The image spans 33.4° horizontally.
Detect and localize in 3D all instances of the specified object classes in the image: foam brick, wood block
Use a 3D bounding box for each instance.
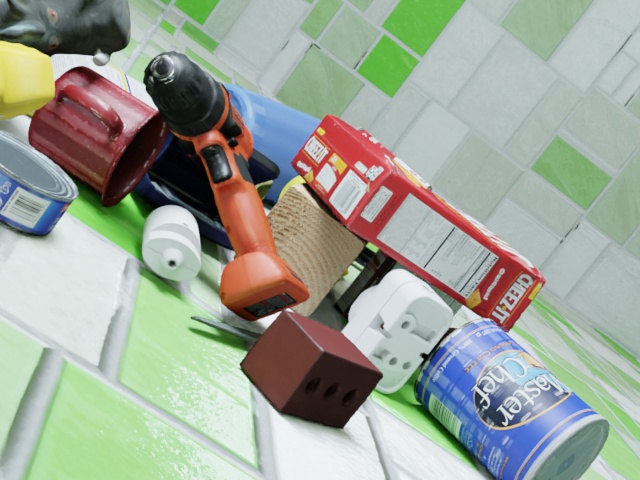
[{"bbox_3d":[-0.005,0.090,0.743,0.078,0.053,0.051,26,14,-49],"label":"foam brick"},{"bbox_3d":[-0.007,0.002,1.065,0.090,0.091,0.206,39,9,3],"label":"wood block"}]

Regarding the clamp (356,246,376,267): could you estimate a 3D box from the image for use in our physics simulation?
[{"bbox_3d":[0.101,0.053,1.386,0.171,0.039,0.120,29,14,-42],"label":"clamp"}]

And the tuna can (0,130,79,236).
[{"bbox_3d":[-0.204,-0.040,0.700,0.086,0.034,0.086,36,9,-7],"label":"tuna can"}]

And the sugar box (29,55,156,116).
[{"bbox_3d":[-0.212,-0.130,1.025,0.176,0.048,0.093,32,31,-46],"label":"sugar box"}]

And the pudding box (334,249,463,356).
[{"bbox_3d":[0.085,0.064,1.104,0.113,0.090,0.039,30,12,-35],"label":"pudding box"}]

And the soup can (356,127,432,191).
[{"bbox_3d":[0.061,-0.063,1.142,0.102,0.068,0.068,41,10,10],"label":"soup can"}]

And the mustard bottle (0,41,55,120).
[{"bbox_3d":[-0.250,-0.105,0.698,0.096,0.058,0.191,-1,8,6],"label":"mustard bottle"}]

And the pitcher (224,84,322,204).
[{"bbox_3d":[-0.065,-0.111,1.356,0.242,0.149,0.145,20,35,-52],"label":"pitcher"}]

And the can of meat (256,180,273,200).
[{"bbox_3d":[-0.104,-0.070,1.172,0.084,0.057,0.102,41,10,4],"label":"can of meat"}]

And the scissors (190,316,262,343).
[{"bbox_3d":[-0.037,0.073,0.828,0.201,0.016,0.096,31,10,-37],"label":"scissors"}]

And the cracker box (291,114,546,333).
[{"bbox_3d":[0.092,-0.018,1.012,0.213,0.072,0.164,32,9,-29],"label":"cracker box"}]

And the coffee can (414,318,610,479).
[{"bbox_3d":[0.166,0.151,0.936,0.140,0.103,0.102,43,11,35],"label":"coffee can"}]

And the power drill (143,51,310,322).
[{"bbox_3d":[-0.071,-0.039,0.816,0.184,0.057,0.188,46,25,-72],"label":"power drill"}]

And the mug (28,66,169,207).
[{"bbox_3d":[-0.179,-0.090,0.849,0.081,0.093,0.117,33,-13,5],"label":"mug"}]
